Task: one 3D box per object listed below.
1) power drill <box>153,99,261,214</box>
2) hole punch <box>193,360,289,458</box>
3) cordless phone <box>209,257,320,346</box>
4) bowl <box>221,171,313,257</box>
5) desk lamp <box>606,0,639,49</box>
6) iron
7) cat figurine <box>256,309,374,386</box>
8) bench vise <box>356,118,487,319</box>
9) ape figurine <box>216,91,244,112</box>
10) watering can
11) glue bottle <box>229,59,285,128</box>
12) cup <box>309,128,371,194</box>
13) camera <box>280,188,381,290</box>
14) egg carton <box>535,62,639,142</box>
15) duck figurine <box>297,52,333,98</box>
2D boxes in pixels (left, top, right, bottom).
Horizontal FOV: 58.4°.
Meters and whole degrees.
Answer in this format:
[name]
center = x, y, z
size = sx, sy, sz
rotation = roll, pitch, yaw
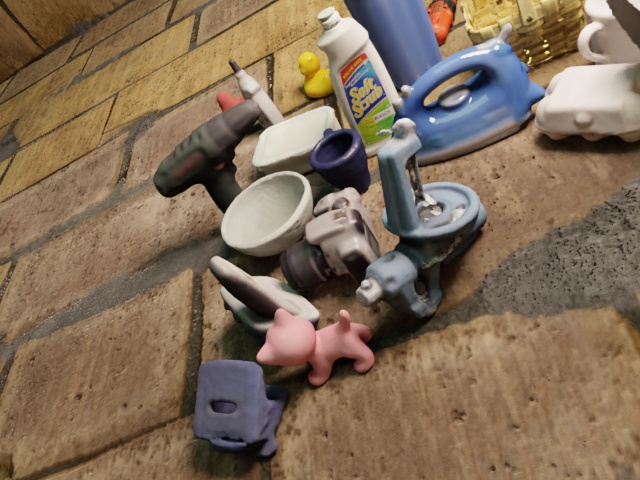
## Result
[power drill]
center = -0.155, -0.113, 0.979
size = 0.229, 0.209, 0.075
rotation = -25, 41, 14
[hole punch]
center = -0.106, 0.211, 0.718
size = 0.108, 0.091, 0.101
rotation = -7, 48, 31
[cordless phone]
center = -0.096, 0.065, 0.779
size = 0.094, 0.186, 0.147
rotation = -47, 40, -12
[bowl]
center = -0.075, -0.030, 0.946
size = 0.167, 0.075, 0.167
rotation = -20, 42, 19
[desk lamp]
center = 0.458, -0.260, 0.670
size = 0.203, 0.214, 0.117
rotation = -27, 40, 11
[iron]
center = 0.198, -0.215, 0.873
size = 0.258, 0.142, 0.118
rotation = -25, 41, 14
[cat figurine]
center = -0.010, 0.124, 0.712
size = 0.127, 0.118, 0.067
rotation = -24, 41, 15
[bench vise]
center = 0.113, -0.020, 0.681
size = 0.121, 0.220, 0.207
rotation = 2, 53, 38
[ape figurine]
center = -0.197, -0.297, 1.284
size = 0.078, 0.092, 0.076
rotation = -34, 39, 3
[watering can]
center = 0.418, -0.324, 0.777
size = 0.100, 0.195, 0.173
rotation = 16, 62, 44
[glue bottle]
center = -0.135, -0.299, 1.177
size = 0.037, 0.174, 0.077
rotation = -46, 40, -11
[cup]
center = 0.039, -0.126, 0.940
size = 0.091, 0.095, 0.117
rotation = -29, 40, 9
[camera]
center = 0.008, 0.003, 0.831
size = 0.136, 0.101, 0.143
rotation = -24, 41, 15
[egg carton]
center = 0.371, -0.182, 0.771
size = 0.149, 0.070, 0.107
rotation = 10, 58, 42
[duck figurine]
center = -0.011, -0.355, 1.210
size = 0.077, 0.086, 0.104
rotation = -44, 40, -9
